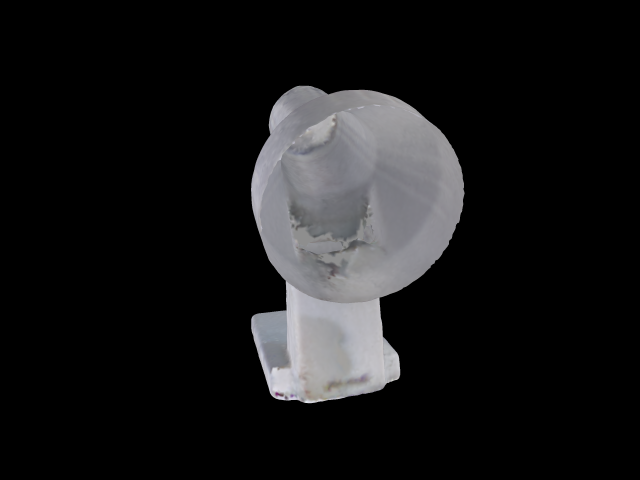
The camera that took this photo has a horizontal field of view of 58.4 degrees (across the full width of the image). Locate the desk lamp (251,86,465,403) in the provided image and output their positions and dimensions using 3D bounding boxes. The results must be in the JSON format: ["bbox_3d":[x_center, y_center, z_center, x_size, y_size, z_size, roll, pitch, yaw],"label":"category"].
[{"bbox_3d":[0.004,0.001,0.400,0.118,0.213,0.203,-4,14,-15],"label":"desk lamp"}]
